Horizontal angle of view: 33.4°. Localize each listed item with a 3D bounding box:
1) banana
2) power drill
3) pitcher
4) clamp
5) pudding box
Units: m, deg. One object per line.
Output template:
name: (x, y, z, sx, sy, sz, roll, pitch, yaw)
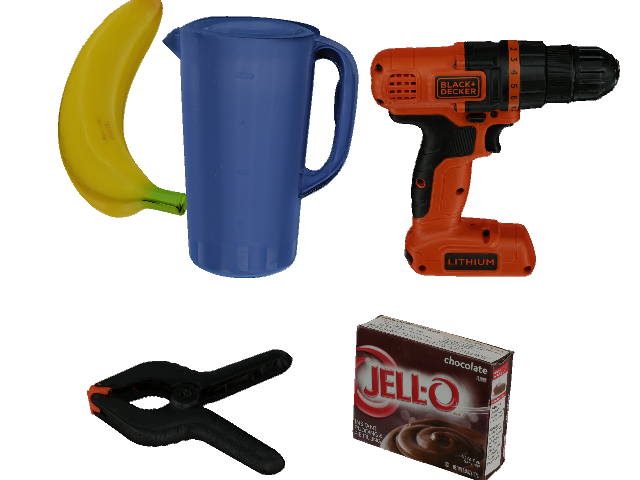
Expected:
banana: (-0.121, -0.078, 0.636, 0.069, 0.198, 0.037, -6, -40, -9)
power drill: (0.133, -0.064, 0.832, 0.184, 0.188, 0.057, 1, 26, 9)
pitcher: (-0.062, -0.091, 1.030, 0.144, 0.243, 0.149, -11, 24, -34)
clamp: (-0.102, 0.129, 0.885, 0.171, 0.039, 0.120, 11, 38, 4)
pudding box: (0.078, 0.110, 0.761, 0.114, 0.090, 0.039, 12, 20, 32)
